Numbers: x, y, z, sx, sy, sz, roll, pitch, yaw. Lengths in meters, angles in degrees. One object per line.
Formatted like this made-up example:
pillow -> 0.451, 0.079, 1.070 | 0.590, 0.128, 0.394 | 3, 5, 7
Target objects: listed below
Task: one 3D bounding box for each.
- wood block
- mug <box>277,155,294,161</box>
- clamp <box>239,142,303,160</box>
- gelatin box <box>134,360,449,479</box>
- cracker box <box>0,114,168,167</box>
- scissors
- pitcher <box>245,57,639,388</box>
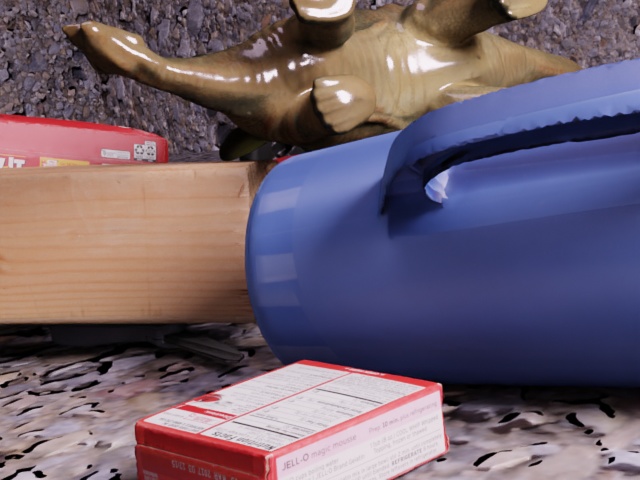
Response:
wood block -> -0.131, 0.000, 0.641 | 0.206, 0.091, 0.090 | -1, 6, 10
mug -> 0.001, -0.037, 0.956 | 0.093, 0.081, 0.117 | -6, 8, 14
clamp -> -0.053, -0.064, 0.986 | 0.039, 0.171, 0.120 | 28, 40, 34
gelatin box -> -0.010, 0.071, 0.381 | 0.089, 0.030, 0.073 | -15, 12, -43
cracker box -> -0.232, -0.051, 0.821 | 0.163, 0.072, 0.214 | 3, 0, -31
scissors -> -0.109, 0.057, 0.625 | 0.096, 0.016, 0.202 | -8, 7, -13
pitcher -> 0.087, -0.004, 0.443 | 0.243, 0.149, 0.144 | -7, 18, 30
